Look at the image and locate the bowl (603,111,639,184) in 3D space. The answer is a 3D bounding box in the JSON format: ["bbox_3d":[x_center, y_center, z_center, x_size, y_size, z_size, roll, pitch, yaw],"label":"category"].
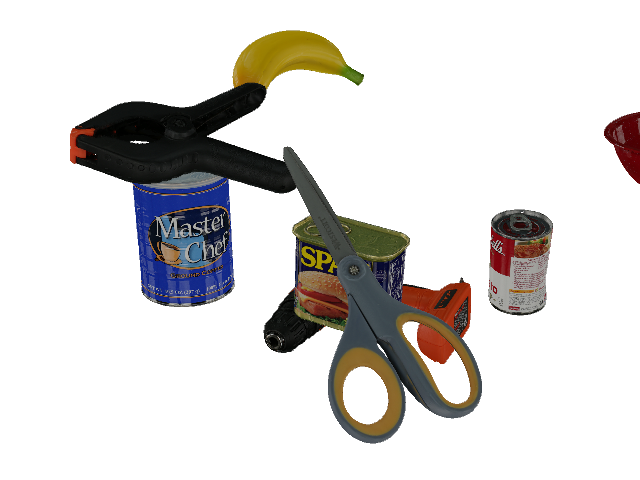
[{"bbox_3d":[0.342,-0.076,0.972,0.162,0.055,0.162,-5,22,2],"label":"bowl"}]

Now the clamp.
[{"bbox_3d":[-0.105,-0.084,0.821,0.171,0.039,0.120,3,38,-14],"label":"clamp"}]

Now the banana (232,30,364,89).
[{"bbox_3d":[-0.030,-0.164,0.983,0.070,0.037,0.197,37,31,20],"label":"banana"}]

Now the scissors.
[{"bbox_3d":[0.010,0.037,0.637,0.096,0.202,0.016,-38,-19,-16],"label":"scissors"}]

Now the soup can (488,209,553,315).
[{"bbox_3d":[0.226,0.025,1.209,0.068,0.102,0.068,-2,29,1],"label":"soup can"}]

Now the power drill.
[{"bbox_3d":[0.053,0.077,1.122,0.188,0.057,0.184,10,29,23],"label":"power drill"}]

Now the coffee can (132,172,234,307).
[{"bbox_3d":[-0.146,-0.014,1.141,0.103,0.140,0.103,-1,24,0],"label":"coffee can"}]

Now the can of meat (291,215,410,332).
[{"bbox_3d":[0.025,0.032,0.944,0.102,0.084,0.057,16,28,27],"label":"can of meat"}]
